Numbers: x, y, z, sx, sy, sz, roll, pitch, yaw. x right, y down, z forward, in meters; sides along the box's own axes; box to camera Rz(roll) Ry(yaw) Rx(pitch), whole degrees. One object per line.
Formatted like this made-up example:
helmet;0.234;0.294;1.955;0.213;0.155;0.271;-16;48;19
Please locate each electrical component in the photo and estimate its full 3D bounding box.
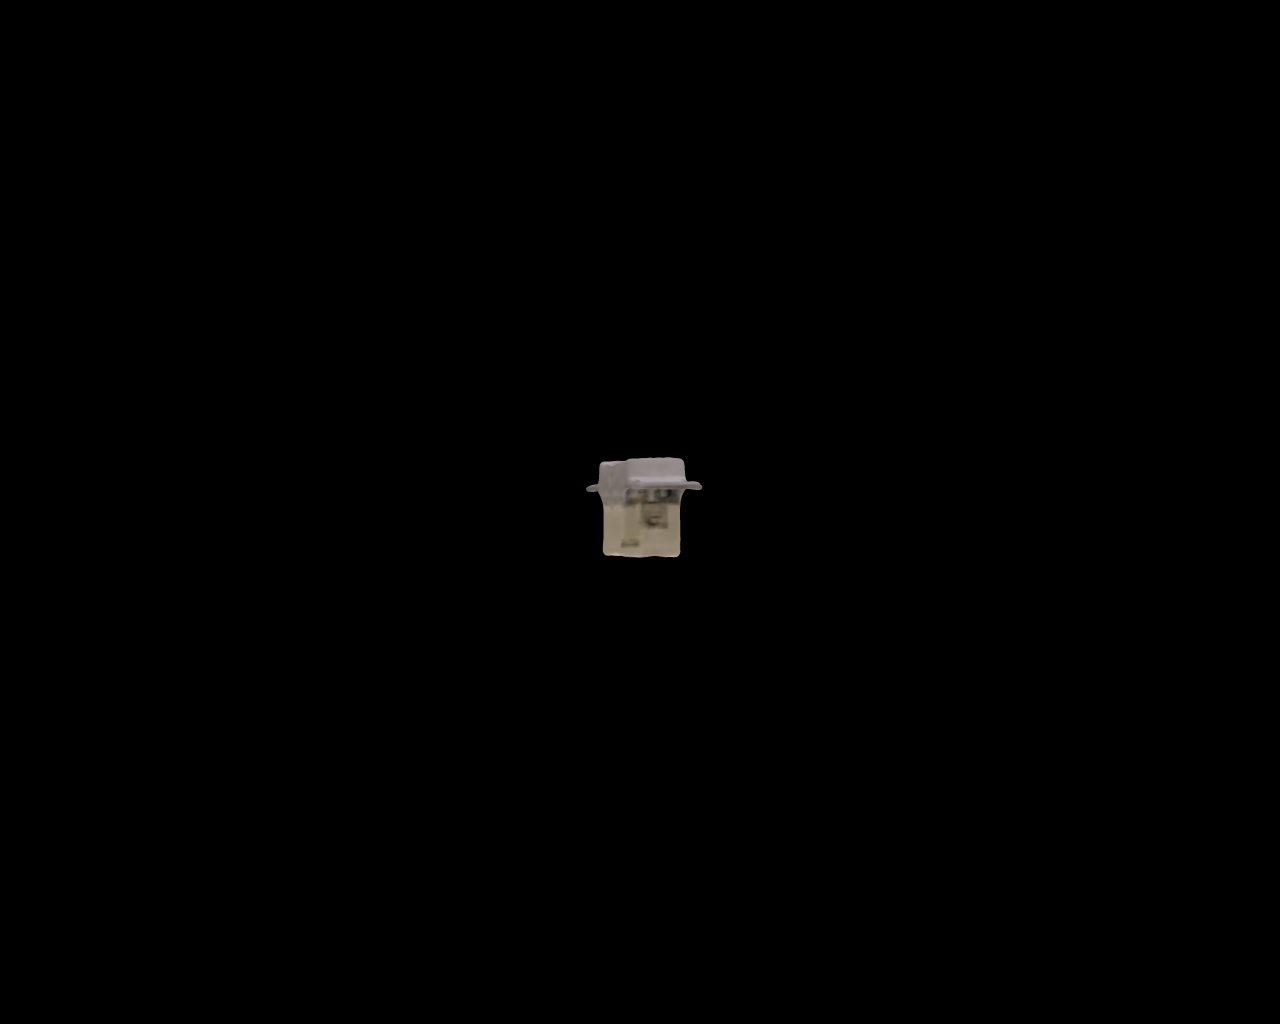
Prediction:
electrical component;0.001;-0.003;0.650;0.042;0.063;0.081;0;0;-24
